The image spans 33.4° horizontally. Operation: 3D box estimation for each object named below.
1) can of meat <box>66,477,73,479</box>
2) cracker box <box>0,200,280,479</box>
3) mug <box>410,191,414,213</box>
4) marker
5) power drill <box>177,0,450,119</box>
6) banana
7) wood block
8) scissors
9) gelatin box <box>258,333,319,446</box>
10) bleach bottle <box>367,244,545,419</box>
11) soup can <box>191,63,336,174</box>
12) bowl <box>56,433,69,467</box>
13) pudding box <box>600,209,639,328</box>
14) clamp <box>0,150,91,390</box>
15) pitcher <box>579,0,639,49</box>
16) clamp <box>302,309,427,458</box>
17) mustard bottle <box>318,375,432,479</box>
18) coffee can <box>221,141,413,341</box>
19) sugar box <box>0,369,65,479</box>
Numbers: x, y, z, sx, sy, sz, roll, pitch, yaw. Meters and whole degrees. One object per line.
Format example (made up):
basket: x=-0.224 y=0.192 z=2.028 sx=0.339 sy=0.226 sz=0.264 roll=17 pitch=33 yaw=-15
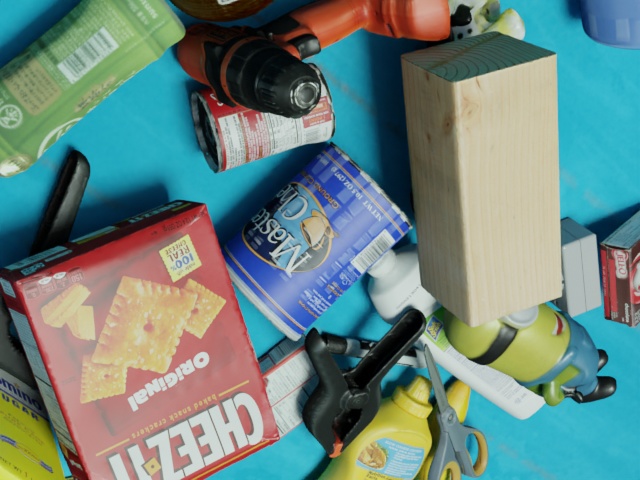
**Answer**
can of meat: x=-0.185 y=0.251 z=0.957 sx=0.102 sy=0.084 sz=0.057 roll=-11 pitch=116 yaw=-18
cracker box: x=-0.140 y=0.095 z=0.852 sx=0.164 sy=0.072 sz=0.214 roll=-23 pitch=105 yaw=-25
mug: x=0.126 y=-0.039 z=0.955 sx=0.093 sy=0.082 sz=0.117 roll=-46 pitch=121 yaw=2
marker: x=0.051 y=0.107 z=1.027 sx=0.121 sy=0.020 sz=0.020 roll=12 pitch=108 yaw=-26
power drill: x=0.003 y=-0.152 z=0.807 sx=0.187 sy=0.185 sz=0.057 roll=-24 pitch=121 yaw=-22
banana: x=0.128 y=0.236 z=1.110 sx=0.069 sy=0.037 sz=0.198 roll=-25 pitch=124 yaw=-34
wood block: x=0.129 y=-0.048 z=0.849 sx=0.090 sy=0.090 sz=0.206 roll=-17 pitch=118 yaw=-17
scissors: x=0.115 y=0.190 z=1.034 sx=0.096 sy=0.016 sz=0.201 roll=-55 pitch=136 yaw=-19
gelatin box: x=-0.034 y=0.138 z=1.001 sx=0.089 sy=0.030 sz=0.073 roll=-36 pitch=123 yaw=-5
bleach bottle: x=0.137 y=0.073 z=1.023 sx=0.250 sy=0.068 sz=0.102 roll=38 pitch=93 yaw=-29
soup can: x=-0.046 y=-0.100 z=0.866 sx=0.102 sy=0.069 sz=0.068 roll=-17 pitch=118 yaw=-15
bowl: x=-0.156 y=0.140 z=0.921 sx=0.161 sy=0.055 sz=0.162 roll=-2 pitch=95 yaw=-29
pudding box: x=0.324 y=0.021 z=1.066 sx=0.113 sy=0.039 sz=0.090 roll=-35 pitch=126 yaw=-37
clamp: x=-0.235 y=0.034 z=0.866 sx=0.164 sy=0.036 sz=0.210 roll=-25 pitch=122 yaw=-12
pitcher: x=0.254 y=-0.282 z=0.875 sx=0.149 sy=0.145 sz=0.243 roll=-3 pitch=122 yaw=16
clamp: x=0.036 y=0.130 z=0.978 sx=0.120 sy=0.039 sz=0.171 roll=-10 pitch=136 yaw=-18
mustard bottle: x=0.056 y=0.217 z=1.056 sx=0.096 sy=0.058 sz=0.192 roll=23 pitch=103 yaw=-34
coffee can: x=-0.006 y=0.001 z=0.907 sx=0.140 sy=0.103 sz=0.102 roll=-44 pitch=121 yaw=1
sugar box: x=-0.249 y=0.155 z=0.833 sx=0.048 sy=0.176 sz=0.093 roll=-42 pitch=122 yaw=2
